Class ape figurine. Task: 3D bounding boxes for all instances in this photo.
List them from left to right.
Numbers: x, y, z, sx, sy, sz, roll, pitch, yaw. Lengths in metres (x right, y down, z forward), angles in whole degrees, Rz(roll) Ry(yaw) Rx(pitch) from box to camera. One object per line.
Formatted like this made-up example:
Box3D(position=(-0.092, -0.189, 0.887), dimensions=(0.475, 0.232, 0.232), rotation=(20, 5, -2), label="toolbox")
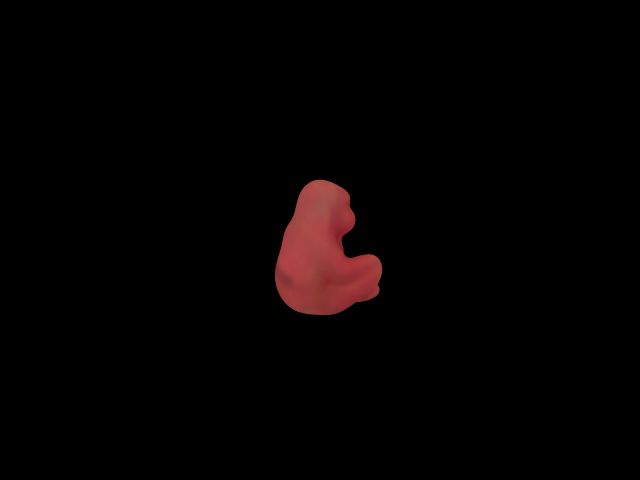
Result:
Box3D(position=(0.004, 0.001, 0.400), dimensions=(0.076, 0.092, 0.077), rotation=(-14, 36, -20), label="ape figurine")
